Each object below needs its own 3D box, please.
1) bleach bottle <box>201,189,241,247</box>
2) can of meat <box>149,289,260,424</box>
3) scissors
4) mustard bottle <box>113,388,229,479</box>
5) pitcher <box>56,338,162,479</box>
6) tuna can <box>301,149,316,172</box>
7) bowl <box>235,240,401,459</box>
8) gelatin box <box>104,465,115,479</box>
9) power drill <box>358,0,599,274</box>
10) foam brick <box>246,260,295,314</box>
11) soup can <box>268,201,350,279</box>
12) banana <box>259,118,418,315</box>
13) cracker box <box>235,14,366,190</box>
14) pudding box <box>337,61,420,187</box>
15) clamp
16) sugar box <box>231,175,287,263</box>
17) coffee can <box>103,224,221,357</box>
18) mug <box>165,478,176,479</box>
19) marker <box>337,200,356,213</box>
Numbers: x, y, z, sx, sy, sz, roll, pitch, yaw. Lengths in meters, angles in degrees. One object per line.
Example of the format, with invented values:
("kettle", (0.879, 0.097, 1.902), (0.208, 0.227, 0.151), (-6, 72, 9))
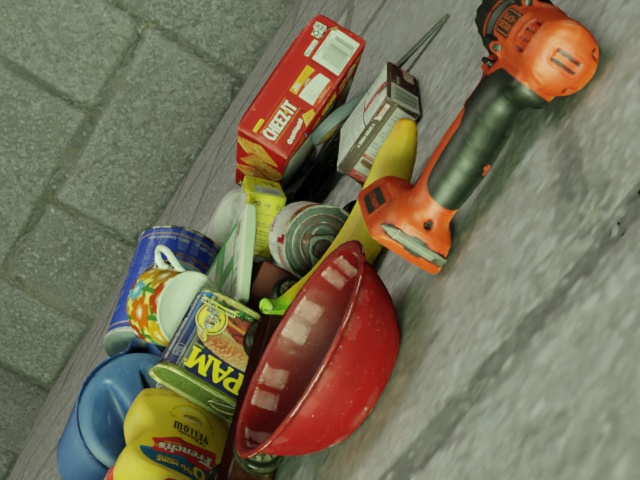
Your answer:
("bleach bottle", (-0.115, 0.001, 1.299), (0.251, 0.068, 0.102), (136, 158, -74))
("can of meat", (-0.082, 0.102, 0.923), (0.084, 0.102, 0.058), (-63, 12, -25))
("scissors", (0.054, -0.159, 1.116), (0.096, 0.016, 0.202), (-34, -8, -42))
("mustard bottle", (-0.119, 0.192, 0.869), (0.058, 0.096, 0.191), (-56, 12, 13))
("pitcher", (-0.215, 0.223, 1.151), (0.149, 0.145, 0.243), (-45, -1, -30))
("tuna can", (-0.042, -0.090, 1.374), (0.086, 0.033, 0.086), (-56, 13, 19))
("bowl", (0.006, 0.083, 0.710), (0.162, 0.055, 0.162), (-56, 12, 18))
("gelatin box", (-0.153, 0.244, 0.902), (0.073, 0.089, 0.030), (-66, 10, -26))
("power drill", (0.098, -0.081, 0.718), (0.188, 0.057, 0.184), (-57, 12, 15))
("foam brick", (-0.051, 0.056, 1.021), (0.053, 0.051, 0.078), (-63, 12, -14))
("soup can", (-0.006, 0.001, 0.926), (0.068, 0.068, 0.102), (-60, 11, -2))
("banana", (0.027, -0.004, 0.830), (0.197, 0.037, 0.069), (-55, -25, -19))
("cracker box", (-0.030, -0.143, 1.230), (0.164, 0.072, 0.214), (-57, -2, -13))
("pudding box", (0.055, -0.112, 1.019), (0.090, 0.039, 0.113), (-55, 11, 24))
("clamp", (-0.027, -0.028, 1.158), (0.164, 0.036, 0.210), (-66, 12, -21))
("sugar box", (-0.078, 0.028, 1.113), (0.093, 0.048, 0.176), (-113, 35, -75))
("coffee can", (-0.171, 0.069, 1.186), (0.103, 0.102, 0.140), (-45, 27, 52))
("mug", (-0.083, 0.217, 0.713), (0.117, 0.093, 0.081), (11, 63, 46))
("marker", (0.018, -0.023, 1.003), (0.020, 0.020, 0.121), (-62, 12, -11))
